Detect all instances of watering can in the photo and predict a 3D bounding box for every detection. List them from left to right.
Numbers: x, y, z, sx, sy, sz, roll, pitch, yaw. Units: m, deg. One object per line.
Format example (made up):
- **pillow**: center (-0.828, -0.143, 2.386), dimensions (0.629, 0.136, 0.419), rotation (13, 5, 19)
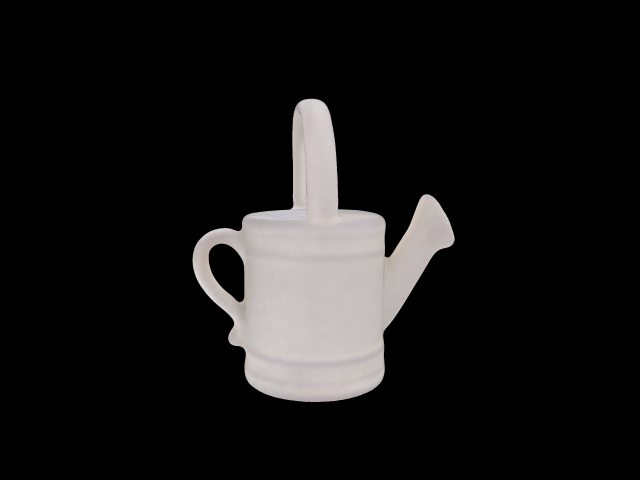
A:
- **watering can**: center (0.003, 0.001, 0.402), dimensions (0.173, 0.194, 0.100), rotation (-4, 8, -28)
